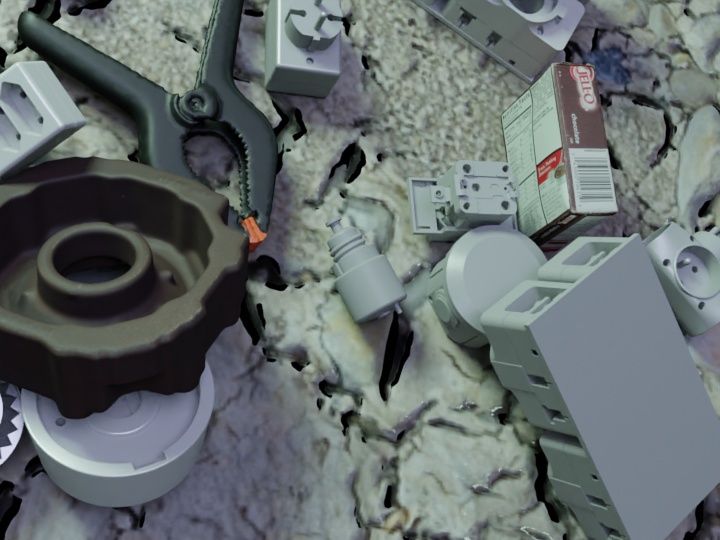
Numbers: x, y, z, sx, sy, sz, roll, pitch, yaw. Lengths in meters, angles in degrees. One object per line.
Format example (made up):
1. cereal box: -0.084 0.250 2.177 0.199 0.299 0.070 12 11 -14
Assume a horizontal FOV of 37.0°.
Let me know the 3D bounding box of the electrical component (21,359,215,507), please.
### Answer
1. electrical component: -0.142 0.087 0.637 0.108 0.060 0.108 5 51 -7

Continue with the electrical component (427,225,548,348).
1. electrical component: 0.090 0.013 0.747 0.080 0.051 0.080 5 72 -17

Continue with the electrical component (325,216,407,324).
1. electrical component: 0.000 0.000 0.727 0.040 0.040 0.078 -26 83 -24

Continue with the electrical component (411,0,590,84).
1. electrical component: 0.090 -0.246 0.822 0.186 0.060 0.105 34 66 -6

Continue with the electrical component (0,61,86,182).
1. electrical component: -0.207 -0.093 0.669 0.066 0.076 0.047 -33 96 13

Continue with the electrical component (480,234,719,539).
1. electrical component: 0.165 0.082 0.717 0.105 0.060 0.186 -36 109 -24

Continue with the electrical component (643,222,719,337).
1. electrical component: 0.253 -0.003 0.811 0.079 0.044 0.077 -38 88 -25

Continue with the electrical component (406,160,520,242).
1. electrical component: 0.077 -0.048 0.755 0.081 0.064 0.042 0 74 -19

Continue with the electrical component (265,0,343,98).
1. electrical component: -0.035 -0.167 0.747 0.047 0.077 0.065 5 72 -17
